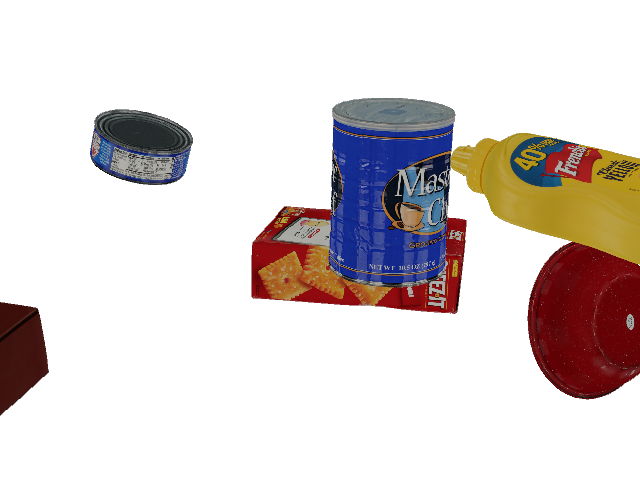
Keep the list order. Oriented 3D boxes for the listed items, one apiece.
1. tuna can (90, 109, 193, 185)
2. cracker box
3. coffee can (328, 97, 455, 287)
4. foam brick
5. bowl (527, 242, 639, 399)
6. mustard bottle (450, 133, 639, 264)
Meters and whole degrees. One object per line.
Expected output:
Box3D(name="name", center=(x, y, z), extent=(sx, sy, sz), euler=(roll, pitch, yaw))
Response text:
Box3D(name="tuna can", center=(-0.156, -0.081, 0.928), extent=(0.086, 0.034, 0.086), euler=(13, 26, -7))
Box3D(name="cracker box", center=(0.046, 0.019, 1.149), extent=(0.214, 0.072, 0.164), euler=(5, 15, 9))
Box3D(name="coffee can", center=(0.059, -0.043, 0.912), extent=(0.103, 0.140, 0.103), euler=(1, 19, -1))
Box3D(name="foam brick", center=(-0.228, 0.082, 0.712), extent=(0.053, 0.051, 0.078), euler=(7, 29, 23))
Box3D(name="bowl", center=(0.282, 0.078, 1.044), extent=(0.161, 0.162, 0.055), euler=(0, 0, -29))
Box3D(name="mustard bottle", center=(0.177, -0.035, 0.750), extent=(0.192, 0.058, 0.096), euler=(19, 37, 34))
